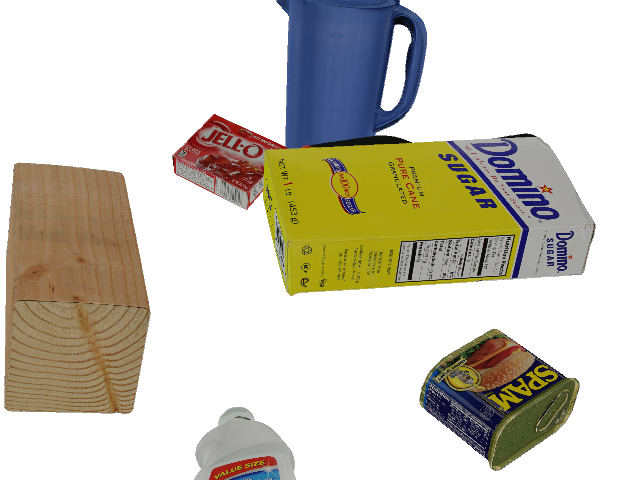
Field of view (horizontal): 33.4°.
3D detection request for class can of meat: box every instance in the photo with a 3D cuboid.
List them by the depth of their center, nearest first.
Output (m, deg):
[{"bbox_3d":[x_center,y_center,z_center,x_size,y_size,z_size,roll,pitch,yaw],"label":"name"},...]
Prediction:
[{"bbox_3d":[0.144,0.125,0.866,0.101,0.057,0.084,-24,44,-34],"label":"can of meat"}]

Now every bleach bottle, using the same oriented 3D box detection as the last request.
[{"bbox_3d":[-0.062,0.209,0.771,0.102,0.068,0.251,-5,29,-5],"label":"bleach bottle"}]

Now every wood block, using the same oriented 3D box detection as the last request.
[{"bbox_3d":[-0.187,0.029,0.798,0.090,0.091,0.206,5,28,-19],"label":"wood block"}]

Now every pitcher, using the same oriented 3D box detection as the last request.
[{"bbox_3d":[0.028,-0.186,1.307,0.144,0.243,0.149,-8,28,-27],"label":"pitcher"}]

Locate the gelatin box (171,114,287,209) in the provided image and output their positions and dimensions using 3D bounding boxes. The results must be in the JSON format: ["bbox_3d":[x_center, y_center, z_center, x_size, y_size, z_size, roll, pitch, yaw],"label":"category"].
[{"bbox_3d":[-0.089,-0.079,1.046,0.089,0.030,0.073,27,52,16],"label":"gelatin box"}]

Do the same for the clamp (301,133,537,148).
[{"bbox_3d":[0.086,-0.064,0.943,0.210,0.036,0.164,13,35,28],"label":"clamp"}]

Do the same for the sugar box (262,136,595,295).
[{"bbox_3d":[0.059,-0.018,0.623,0.176,0.048,0.093,-6,40,-8],"label":"sugar box"}]
